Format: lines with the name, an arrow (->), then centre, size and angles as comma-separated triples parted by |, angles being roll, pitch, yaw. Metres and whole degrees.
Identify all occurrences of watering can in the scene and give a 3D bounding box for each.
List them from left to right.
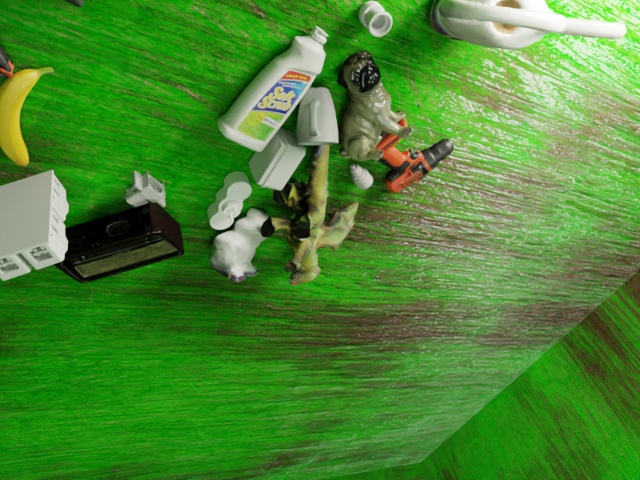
watering can -> 0.348, -0.392, 0.916 | 0.348, 0.102, 0.228 | -3, 27, -24

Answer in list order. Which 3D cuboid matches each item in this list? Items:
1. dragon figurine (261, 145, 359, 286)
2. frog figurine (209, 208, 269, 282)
dragon figurine -> 0.004, -0.059, 1.176 | 0.123, 0.405, 0.243 | 34, 20, 28
frog figurine -> -0.184, 0.002, 1.173 | 0.123, 0.158, 0.137 | 14, 9, 37
